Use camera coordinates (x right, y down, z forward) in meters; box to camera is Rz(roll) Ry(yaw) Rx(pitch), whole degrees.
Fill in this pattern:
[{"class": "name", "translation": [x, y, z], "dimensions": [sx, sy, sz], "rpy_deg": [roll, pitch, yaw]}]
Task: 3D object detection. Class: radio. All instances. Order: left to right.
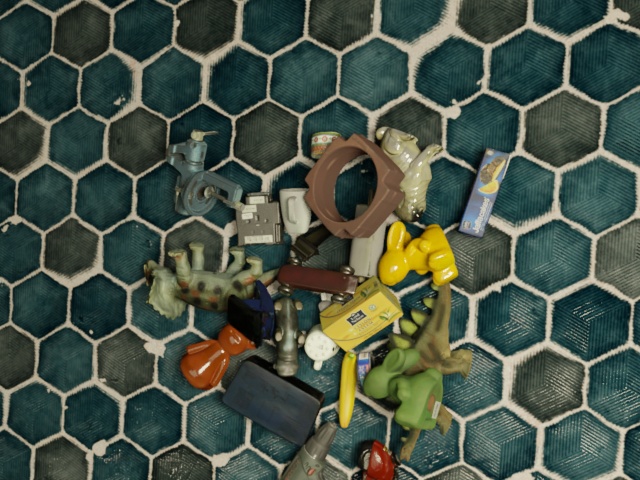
[{"class": "radio", "translation": [-0.111, 0.389, 1.319], "dimensions": [0.230, 0.073, 0.131], "rpy_deg": [27, 94, 7]}]

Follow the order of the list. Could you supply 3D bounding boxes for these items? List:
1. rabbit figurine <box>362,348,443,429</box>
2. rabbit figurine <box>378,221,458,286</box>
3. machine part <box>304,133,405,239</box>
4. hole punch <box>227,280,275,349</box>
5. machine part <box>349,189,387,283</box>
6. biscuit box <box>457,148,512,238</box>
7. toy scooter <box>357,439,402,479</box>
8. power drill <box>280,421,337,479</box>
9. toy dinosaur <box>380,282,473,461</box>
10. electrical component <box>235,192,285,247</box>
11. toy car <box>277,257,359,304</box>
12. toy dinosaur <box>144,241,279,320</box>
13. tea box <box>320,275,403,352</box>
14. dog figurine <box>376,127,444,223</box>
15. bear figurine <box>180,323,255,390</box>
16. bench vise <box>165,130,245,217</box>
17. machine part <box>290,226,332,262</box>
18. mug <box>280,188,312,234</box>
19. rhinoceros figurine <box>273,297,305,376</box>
[{"class": "rabbit figurine", "translation": [0.168, 0.311, 1.158], "dimensions": [0.170, 0.121, 0.159], "rpy_deg": [11, 86, 36]}, {"class": "rabbit figurine", "translation": [0.207, 0.035, 1.218], "dimensions": [0.173, 0.121, 0.162], "rpy_deg": [-26, 64, 10]}, {"class": "machine part", "translation": [0.076, -0.118, 1.208], "dimensions": [0.201, 0.087, 0.202], "rpy_deg": [-51, 57, 21]}, {"class": "hole punch", "translation": [-0.146, 0.171, 1.255], "dimensions": [0.116, 0.092, 0.142], "rpy_deg": [36, 136, 23]}, {"class": "machine part", "translation": [0.114, 0.002, 1.272], "dimensions": [0.079, 0.079, 0.243], "rpy_deg": [6, 92, 10]}, {"class": "biscuit box", "translation": [0.375, -0.105, 1.233], "dimensions": [0.059, 0.063, 0.202], "rpy_deg": [18, 93, 10]}, {"class": "toy scooter", "translation": [0.147, 0.569, 1.273], "dimensions": [0.135, 0.075, 0.183], "rpy_deg": [12, 96, 10]}, {"class": "power drill", "translation": [0.008, 0.577, 1.267], "dimensions": [0.232, 0.086, 0.207], "rpy_deg": [-49, 62, 13]}, {"class": "toy dinosaur", "translation": [0.247, 0.270, 1.240], "dimensions": [0.199, 0.105, 0.471], "rpy_deg": [18, 83, 13]}, {"class": "electrical component", "translation": [-0.147, -0.051, 1.327], "dimensions": [0.115, 0.058, 0.134], "rpy_deg": [-1, 90, 8]}, {"class": "toy car", "translation": [-0.007, 0.095, 1.253], "dimensions": [0.202, 0.053, 0.089], "rpy_deg": [7, 67, 22]}, {"class": "toy dinosaur", "translation": [-0.255, 0.113, 1.323], "dimensions": [0.405, 0.131, 0.192], "rpy_deg": [9, 109, 0]}, {"class": "tea box", "translation": [0.095, 0.173, 1.253], "dimensions": [0.169, 0.068, 0.098], "rpy_deg": [-38, 120, 17]}, {"class": "dog figurine", "translation": [0.184, -0.149, 1.243], "dimensions": [0.172, 0.121, 0.190], "rpy_deg": [27, 103, 20]}, {"class": "bear figurine", "translation": [-0.249, 0.274, 1.334], "dimensions": [0.196, 0.132, 0.120], "rpy_deg": [-42, 85, -10]}, {"class": "bench vise", "translation": [-0.271, -0.144, 1.306], "dimensions": [0.241, 0.129, 0.223], "rpy_deg": [27, 103, 27]}, {"class": "machine part", "translation": [-0.003, -0.004, 1.281], "dimensions": [0.139, 0.084, 0.039], "rpy_deg": [-35, 126, -15]}, {"class": "mug", "translation": [-0.055, -0.067, 1.291], "dimensions": [0.081, 0.109, 0.107], "rpy_deg": [-2, 103, 2]}, {"class": "rhinoceros figurine", "translation": [-0.083, 0.231, 1.295], "dimensions": [0.073, 0.112, 0.190], "rpy_deg": [1, 77, -16]}]
